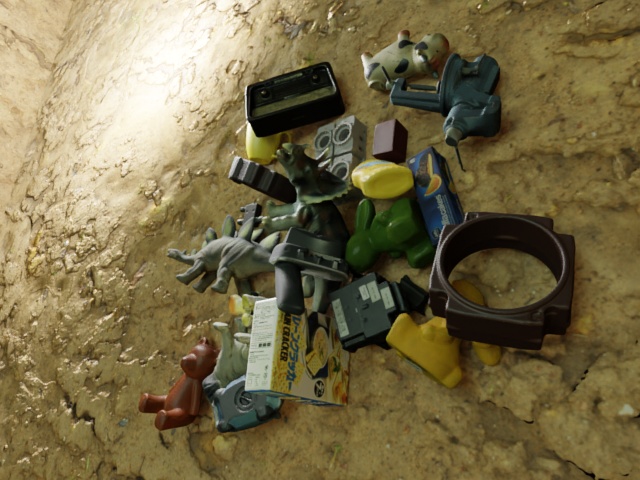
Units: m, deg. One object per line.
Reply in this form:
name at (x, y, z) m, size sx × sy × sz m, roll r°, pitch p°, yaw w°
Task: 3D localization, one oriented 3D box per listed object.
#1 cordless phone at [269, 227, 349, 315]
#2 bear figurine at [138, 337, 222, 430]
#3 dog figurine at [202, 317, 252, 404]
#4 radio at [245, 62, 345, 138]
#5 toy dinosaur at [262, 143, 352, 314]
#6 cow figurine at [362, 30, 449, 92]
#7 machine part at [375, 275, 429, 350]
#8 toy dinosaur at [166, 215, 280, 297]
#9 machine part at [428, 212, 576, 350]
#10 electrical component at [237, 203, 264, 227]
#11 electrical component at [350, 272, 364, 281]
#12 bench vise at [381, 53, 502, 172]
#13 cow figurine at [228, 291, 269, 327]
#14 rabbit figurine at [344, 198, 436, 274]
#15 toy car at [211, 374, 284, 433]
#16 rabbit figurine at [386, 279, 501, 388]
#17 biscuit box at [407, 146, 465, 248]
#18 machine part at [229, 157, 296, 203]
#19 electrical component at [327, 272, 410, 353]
cordless phone at (-0.015, 0.072, 0.957) m, size 0.184 × 0.146 × 0.088 m, roll -97°, pitch 28°, yaw -55°
bear figurine at (-0.306, 0.321, 1.226) m, size 0.120 × 0.132 × 0.195 m, roll 25°, pitch 93°, yaw 42°
dog figurine at (-0.162, 0.280, 1.156) m, size 0.173 × 0.121 × 0.190 m, roll 14°, pitch 97°, yaw 40°
radio at (-0.064, -0.341, 1.306) m, size 0.230 × 0.073 × 0.131 m, roll -14°, pitch 57°, yaw 6°
toy dinosaur at (-0.002, 0.003, 1.098) m, size 0.192 × 0.131 × 0.404 m, roll -17°, pitch 95°, yaw 12°
cow figurine at (0.186, -0.384, 1.162) m, size 0.195 × 0.085 × 0.127 m, roll -20°, pitch 52°, yaw 30°
machine part at (0.141, 0.138, 0.989) m, size 0.084 × 0.039 × 0.139 m, roll 40°, pitch 97°, yaw 39°
toy dinosaur at (-0.189, 0.045, 1.270) m, size 0.472 × 0.105 × 0.198 m, roll 8°, pitch 71°, yaw 31°
machine part at (0.276, 0.054, 0.816) m, size 0.202 × 0.087 × 0.201 m, roll 5°, pitch 53°, yaw 24°
electrical component at (-0.171, -0.063, 1.360) m, size 0.094 × 0.021 × 0.063 m, roll -5°, pitch 67°, yaw 40°
electrical component at (0.081, 0.123, 1.039) m, size 0.075 × 0.047 × 0.119 m, roll 5°, pitch 74°, yaw 42°
bench vise at (0.232, -0.268, 1.029) m, size 0.241 × 0.128 × 0.223 m, roll 15°, pitch 72°, yaw 26°
cow figurine at (-0.123, 0.150, 1.169) m, size 0.168 × 0.098 × 0.068 m, roll 16°, pitch 104°, yaw 45°
rabbit figurine at (0.113, -0.010, 1.019) m, size 0.170 × 0.121 × 0.159 m, roll -30°, pitch 45°, yaw 20°
toy car at (-0.133, 0.330, 1.086) m, size 0.162 × 0.102 × 0.109 m, roll -32°, pitch 54°, yaw 13°
rabbit figurine at (0.214, 0.142, 0.876) m, size 0.163 × 0.121 × 0.173 m, roll 23°, pitch 68°, yaw 41°
biscuit box at (0.222, -0.075, 1.002) m, size 0.063 × 0.059 × 0.203 m, roll -29°, pitch 54°, yaw 28°
machine part at (-0.125, -0.133, 1.254) m, size 0.180 × 0.179 × 0.056 m, roll 23°, pitch 90°, yaw 44°
electrical component at (0.090, 0.126, 0.963) m, size 0.134 × 0.058 × 0.115 m, roll -25°, pitch 62°, yaw 21°
